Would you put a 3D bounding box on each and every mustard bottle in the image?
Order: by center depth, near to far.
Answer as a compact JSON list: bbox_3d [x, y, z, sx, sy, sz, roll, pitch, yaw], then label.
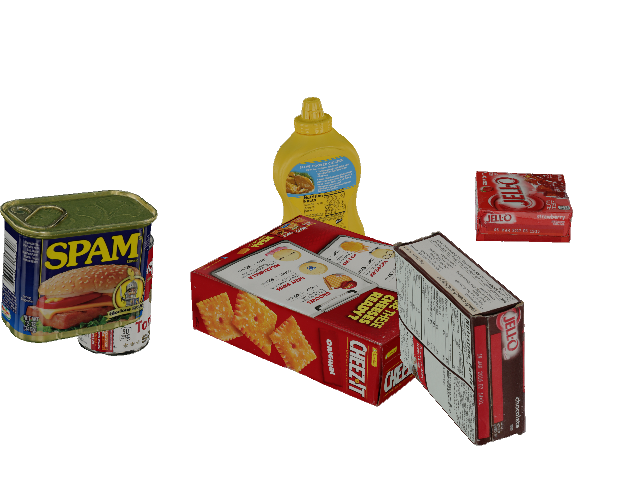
[{"bbox_3d":[-0.003,-0.062,1.165,0.096,0.192,0.058,-10,25,-13],"label":"mustard bottle"}]

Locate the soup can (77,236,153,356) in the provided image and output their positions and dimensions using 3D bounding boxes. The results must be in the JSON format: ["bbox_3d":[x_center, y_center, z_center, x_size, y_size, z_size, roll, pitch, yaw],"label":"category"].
[{"bbox_3d":[-0.187,0.045,0.971,0.068,0.102,0.068,5,21,-2],"label":"soup can"}]

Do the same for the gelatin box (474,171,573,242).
[{"bbox_3d":[0.162,-0.028,0.860,0.073,0.030,0.089,2,24,7],"label":"gelatin box"}]

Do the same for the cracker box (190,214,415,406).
[{"bbox_3d":[0.013,0.058,0.983,0.214,0.072,0.163,19,31,33],"label":"cracker box"}]

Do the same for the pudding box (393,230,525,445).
[{"bbox_3d":[0.084,0.057,0.655,0.039,0.090,0.114,-13,26,-18],"label":"pudding box"}]

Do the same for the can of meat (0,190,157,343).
[{"bbox_3d":[-0.167,0.017,0.734,0.101,0.084,0.058,-9,28,-37],"label":"can of meat"}]
